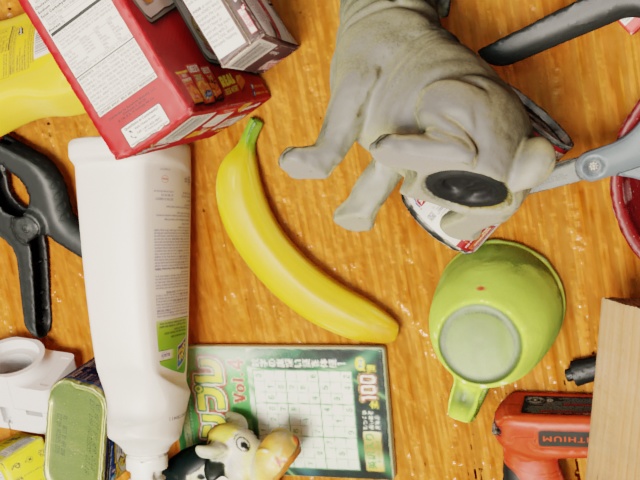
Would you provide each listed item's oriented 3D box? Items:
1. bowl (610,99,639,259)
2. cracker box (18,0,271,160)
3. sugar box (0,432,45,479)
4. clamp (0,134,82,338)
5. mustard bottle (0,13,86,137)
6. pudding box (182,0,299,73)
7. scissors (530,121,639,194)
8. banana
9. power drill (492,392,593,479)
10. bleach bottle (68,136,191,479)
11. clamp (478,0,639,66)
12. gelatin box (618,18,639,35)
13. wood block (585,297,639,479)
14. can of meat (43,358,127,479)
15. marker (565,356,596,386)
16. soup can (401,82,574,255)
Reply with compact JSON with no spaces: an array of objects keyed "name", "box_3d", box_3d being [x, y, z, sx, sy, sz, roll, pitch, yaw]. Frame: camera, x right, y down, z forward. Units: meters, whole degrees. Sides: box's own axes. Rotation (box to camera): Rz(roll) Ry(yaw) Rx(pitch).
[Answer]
[{"name":"bowl","box_3d":[0.268,-0.042,0.679,0.162,0.055,0.162,3,101,16]},{"name":"cracker box","box_3d":[-0.136,-0.165,0.723,0.072,0.164,0.214,-31,92,19]},{"name":"sugar box","box_3d":[-0.219,0.248,0.885,0.093,0.048,0.176,-13,105,63]},{"name":"clamp","box_3d":[-0.230,-0.004,0.858,0.120,0.039,0.171,-37,90,18]},{"name":"mustard bottle","box_3d":[-0.244,-0.124,0.813,0.192,0.058,0.096,-13,63,21]},{"name":"pudding box","box_3d":[-0.061,-0.162,0.727,0.039,0.113,0.090,-32,90,11]},{"name":"scissors","box_3d":[0.187,-0.034,0.665,0.202,0.016,0.096,-31,92,19]},{"name":"banana","box_3d":[-0.022,0.007,0.794,0.070,0.037,0.198,-34,90,22]},{"name":"power drill","box_3d":[0.194,0.206,0.760,0.184,0.057,0.188,0,101,13]},{"name":"bleach bottle","box_3d":[-0.134,0.052,0.783,0.068,0.102,0.251,-1,90,20]},{"name":"clamp","box_3d":[0.203,-0.162,0.651,0.210,0.036,0.165,21,112,13]},{"name":"gelatin box","box_3d":[0.198,-0.189,0.684,0.089,0.030,0.073,47,113,2]},{"name":"wood block","box_3d":[0.228,0.144,0.668,0.090,0.090,0.206,3,94,-14]},{"name":"can of meat","box_3d":[-0.174,0.144,0.849,0.057,0.083,0.102,11,106,15]},{"name":"marker","box_3d":[0.229,0.079,0.740,0.121,0.020,0.020,-18,96,21]},{"name":"soup can","box_3d":[0.112,-0.048,0.722,0.068,0.068,0.102,42,111,5]}]
